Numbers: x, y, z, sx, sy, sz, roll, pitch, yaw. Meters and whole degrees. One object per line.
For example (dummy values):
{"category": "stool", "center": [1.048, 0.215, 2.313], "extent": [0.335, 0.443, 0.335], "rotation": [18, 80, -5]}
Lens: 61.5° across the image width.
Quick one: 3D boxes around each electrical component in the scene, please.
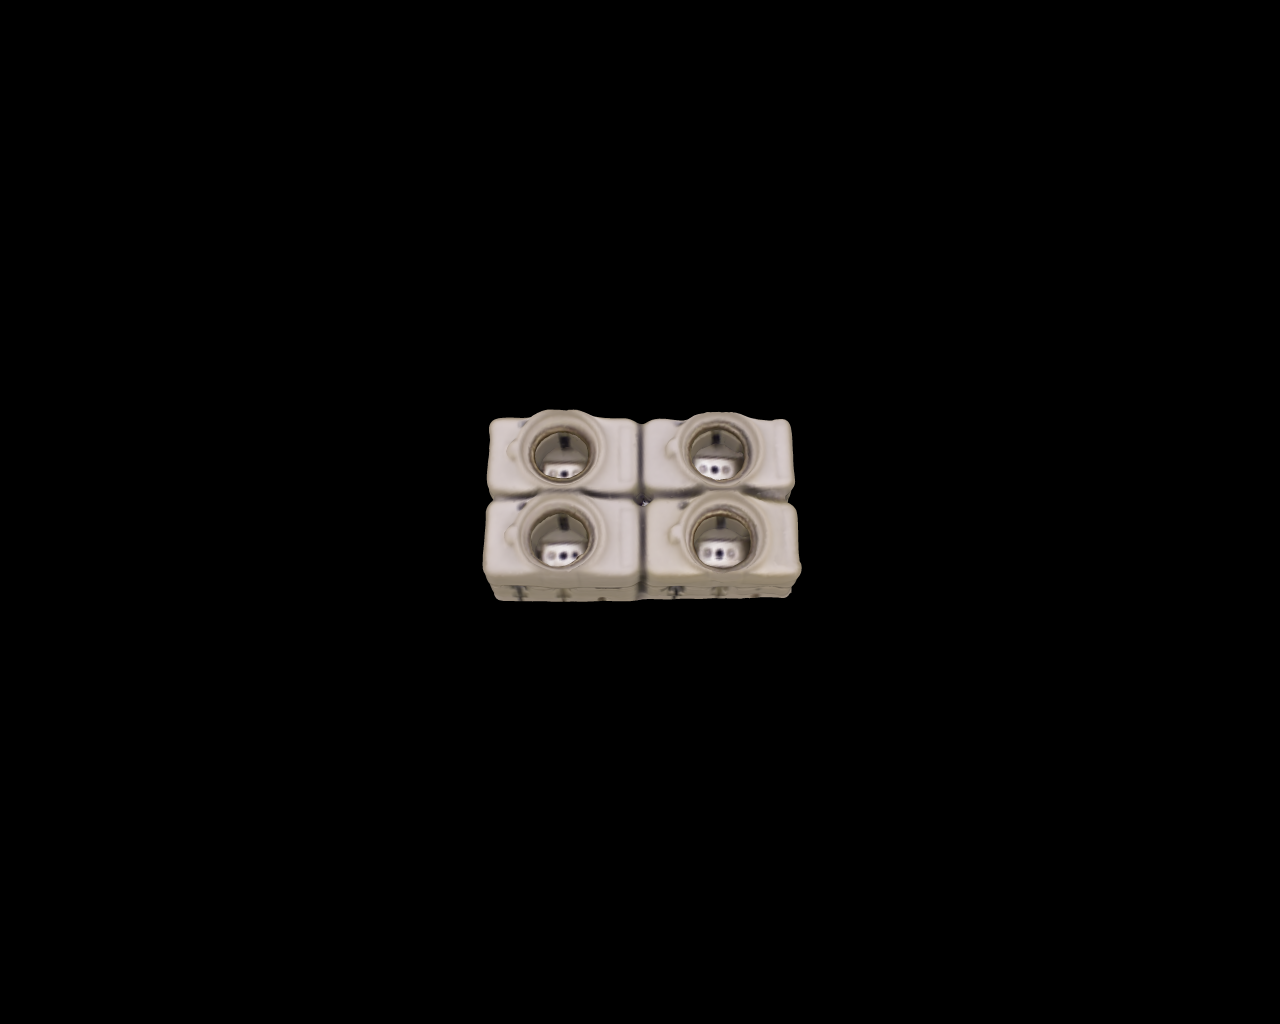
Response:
{"category": "electrical component", "center": [0.001, -0.003, 0.650], "extent": [0.186, 0.105, 0.060], "rotation": [0, -21, 0]}
